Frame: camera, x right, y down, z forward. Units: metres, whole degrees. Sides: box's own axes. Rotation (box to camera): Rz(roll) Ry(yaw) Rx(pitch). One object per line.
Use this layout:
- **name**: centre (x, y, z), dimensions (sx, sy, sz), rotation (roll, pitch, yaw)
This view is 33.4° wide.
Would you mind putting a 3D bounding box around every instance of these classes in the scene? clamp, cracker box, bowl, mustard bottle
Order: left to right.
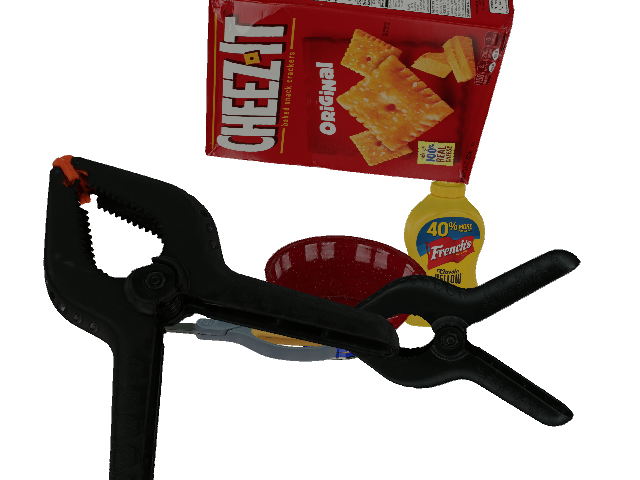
- **clamp**: centre (-0.071, 0.027, 0.556), dimensions (0.164, 0.210, 0.036), rotation (-27, -28, -13)
- **bowl**: centre (0.024, 0.056, 1.054), dimensions (0.162, 0.055, 0.162), rotation (4, 29, -2)
- **cracker box**: centre (0.023, -0.127, 0.802), dimensions (0.213, 0.072, 0.164), rotation (6, -39, -2)
- **mustard bottle**: centre (0.147, 0.006, 1.274), dimensions (0.096, 0.192, 0.058), rotation (-1, 15, -11)
- **clamp**: centre (0.096, 0.073, 0.731), dimensions (0.172, 0.120, 0.039), rotation (-6, 2, 14)

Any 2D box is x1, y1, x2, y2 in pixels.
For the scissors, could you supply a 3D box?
- **scissors**: centre (-0.079, 0.067, 0.886), dimensions (0.202, 0.016, 0.096), rotation (8, 22, 16)

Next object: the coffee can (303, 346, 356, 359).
- **coffee can**: centre (0.026, 0.085, 1.519), dimensions (0.103, 0.140, 0.103), rotation (0, 21, 0)
